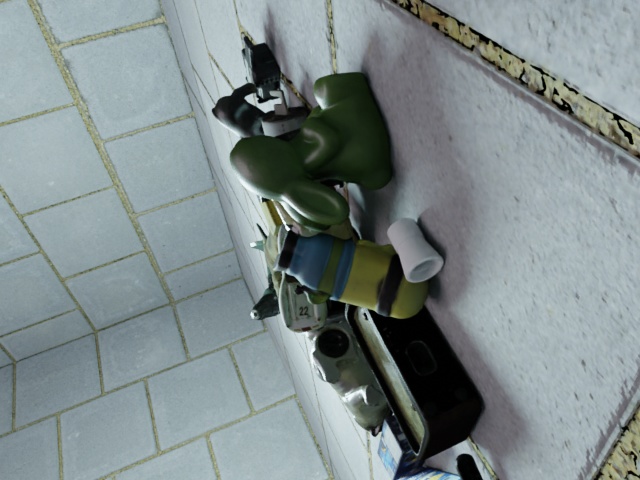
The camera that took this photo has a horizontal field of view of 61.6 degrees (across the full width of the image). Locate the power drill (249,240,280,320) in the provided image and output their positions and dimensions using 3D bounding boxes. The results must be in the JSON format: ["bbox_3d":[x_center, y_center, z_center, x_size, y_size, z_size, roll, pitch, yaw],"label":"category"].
[{"bbox_3d":[-0.132,0.101,1.455,0.232,0.086,0.207,-3,-104,-65],"label":"power drill"}]

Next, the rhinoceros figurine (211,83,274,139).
[{"bbox_3d":[-0.101,-0.183,0.943,0.190,0.112,0.073,42,150,-12],"label":"rhinoceros figurine"}]

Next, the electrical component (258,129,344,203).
[{"bbox_3d":[-0.028,-0.100,0.746,0.114,0.134,0.058,94,152,-65],"label":"electrical component"}]

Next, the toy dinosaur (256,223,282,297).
[{"bbox_3d":[-0.085,0.036,1.260,0.470,0.105,0.199,90,156,-59],"label":"toy dinosaur"}]

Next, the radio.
[{"bbox_3d":[0.111,0.152,0.697,0.131,0.073,0.230,88,157,-56],"label":"radio"}]

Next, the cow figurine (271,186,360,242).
[{"bbox_3d":[0.014,-0.010,0.746,0.127,0.085,0.194,66,-168,19],"label":"cow figurine"}]

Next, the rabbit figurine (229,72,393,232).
[{"bbox_3d":[-0.014,-0.088,0.621,0.121,0.170,0.159,153,97,-78],"label":"rabbit figurine"}]

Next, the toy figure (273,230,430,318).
[{"bbox_3d":[0.037,0.042,0.627,0.089,0.180,0.082,-85,13,-64],"label":"toy figure"}]

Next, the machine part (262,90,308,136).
[{"bbox_3d":[-0.038,-0.125,0.879,0.079,0.079,0.242,-133,27,-60],"label":"machine part"}]

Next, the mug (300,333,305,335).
[{"bbox_3d":[0.019,0.158,1.038,0.107,0.109,0.080,-24,77,63],"label":"mug"}]

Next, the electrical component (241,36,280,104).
[{"bbox_3d":[-0.104,-0.305,0.937,0.119,0.048,0.075,92,153,-59],"label":"electrical component"}]

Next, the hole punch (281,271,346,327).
[{"bbox_3d":[0.018,0.083,0.872,0.092,0.142,0.116,41,-145,-52],"label":"hole punch"}]

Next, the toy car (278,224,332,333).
[{"bbox_3d":[-0.026,0.045,0.824,0.056,0.074,0.202,58,-157,-53],"label":"toy car"}]

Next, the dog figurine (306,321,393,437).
[{"bbox_3d":[0.048,0.227,0.874,0.172,0.121,0.190,43,151,24],"label":"dog figurine"}]

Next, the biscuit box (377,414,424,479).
[{"bbox_3d":[0.141,0.344,0.899,0.202,0.063,0.059,87,158,-54],"label":"biscuit box"}]

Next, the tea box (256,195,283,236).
[{"bbox_3d":[-0.075,-0.106,1.016,0.068,0.098,0.169,117,133,-72],"label":"tea box"}]
